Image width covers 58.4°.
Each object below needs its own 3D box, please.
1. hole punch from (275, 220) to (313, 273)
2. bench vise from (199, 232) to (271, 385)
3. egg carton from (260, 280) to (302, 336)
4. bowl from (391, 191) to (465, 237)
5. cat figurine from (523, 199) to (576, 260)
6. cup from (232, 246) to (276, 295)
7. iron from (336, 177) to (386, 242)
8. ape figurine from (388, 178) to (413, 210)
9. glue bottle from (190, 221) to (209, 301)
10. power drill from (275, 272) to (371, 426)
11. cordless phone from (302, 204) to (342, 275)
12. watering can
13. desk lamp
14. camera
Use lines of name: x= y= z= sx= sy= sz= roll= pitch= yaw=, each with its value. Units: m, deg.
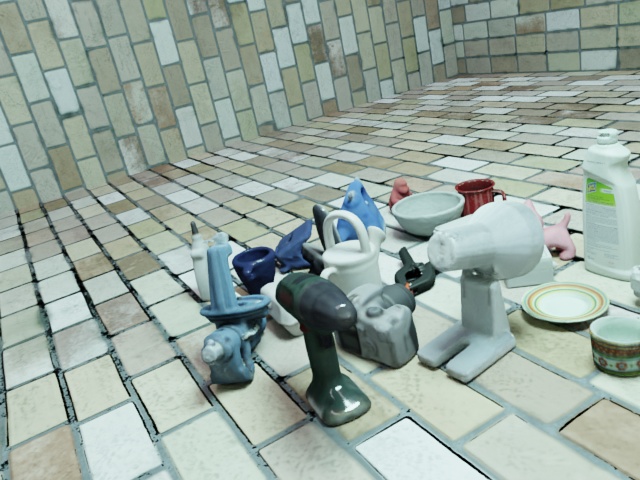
hole punch: x=-0.055 y=0.012 z=1.310 sx=0.101 sy=0.091 sz=0.108 roll=-10 pitch=21 yaw=5
bench vise: x=-0.141 y=0.109 z=0.933 sx=0.121 sy=0.220 sz=0.207 roll=-14 pitch=21 yaw=-4
egg carton: x=-0.048 y=0.117 z=1.069 sx=0.107 sy=0.069 sz=0.149 roll=-22 pitch=23 yaw=-23
bowl: x=0.254 y=-0.053 z=1.327 sx=0.167 sy=0.075 sz=0.167 roll=-11 pitch=21 yaw=4
cat figurine: x=0.417 y=-0.021 z=1.094 sx=0.127 sy=0.118 sz=0.067 roll=-8 pitch=22 yaw=10
cup: x=-0.130 y=0.077 z=1.181 sx=0.091 sy=0.095 sz=0.118 roll=-9 pitch=21 yaw=8
iron: x=0.094 y=-0.084 z=1.402 sx=0.118 sy=0.142 sz=0.258 roll=-8 pitch=21 yaw=11
ape figurine: x=0.211 y=-0.115 z=1.483 sx=0.078 sy=0.092 sz=0.075 roll=-26 pitch=25 yaw=-32
glue bottle: x=-0.252 y=0.041 z=1.232 sx=0.037 sy=0.173 sz=0.078 roll=-8 pitch=22 yaw=11
power drill: x=0.007 y=0.141 z=0.785 sx=0.076 sy=0.209 sz=0.229 roll=-20 pitch=22 yaw=-19
cordless phone: x=0.011 y=0.004 z=1.162 sx=0.094 sy=0.185 sz=0.147 roll=-21 pitch=23 yaw=-20
watering can: x=0.058 y=0.033 z=1.050 sx=0.100 sy=0.194 sz=0.173 roll=-4 pitch=23 yaw=22
desk lamp: x=0.235 y=0.063 z=0.848 sx=0.204 sy=0.214 sz=0.117 roll=-27 pitch=25 yaw=-32
camera: x=0.105 y=0.120 z=0.934 sx=0.137 sy=0.101 sz=0.142 roll=-29 pitch=27 yaw=-36
